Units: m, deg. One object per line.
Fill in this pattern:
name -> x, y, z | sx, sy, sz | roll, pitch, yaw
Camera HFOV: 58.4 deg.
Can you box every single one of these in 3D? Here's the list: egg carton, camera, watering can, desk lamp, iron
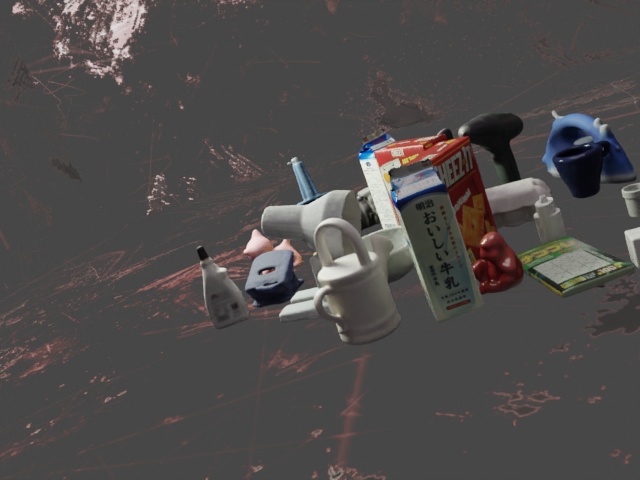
egg carton -> 0.378, -0.070, 1.126 | 0.150, 0.069, 0.107 | -15, 16, 23
camera -> 0.118, -0.082, 1.462 | 0.137, 0.101, 0.143 | -23, 15, -6
watering can -> 0.051, 0.052, 0.893 | 0.100, 0.194, 0.173 | -13, 17, 28
desk lamp -> -0.007, 0.025, 1.029 | 0.202, 0.214, 0.118 | -14, 17, 25
iron -> 0.566, -0.205, 1.207 | 0.118, 0.141, 0.258 | -22, 15, -3

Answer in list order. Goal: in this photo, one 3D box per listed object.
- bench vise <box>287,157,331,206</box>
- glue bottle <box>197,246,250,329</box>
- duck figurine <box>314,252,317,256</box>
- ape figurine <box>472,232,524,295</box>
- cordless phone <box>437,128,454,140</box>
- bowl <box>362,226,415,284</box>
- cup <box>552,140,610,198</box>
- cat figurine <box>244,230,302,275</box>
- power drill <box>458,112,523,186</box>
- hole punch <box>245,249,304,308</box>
bench vise -> -0.012, -0.117, 1.530 | 0.122, 0.220, 0.206 | -27, 16, -22
glue bottle -> -0.206, 0.090, 1.149 | 0.078, 0.173, 0.037 | -20, 15, 3
duck figurine -> 0.012, 0.005, 1.328 | 0.077, 0.086, 0.104 | -20, 15, 3
ape figurine -> 0.268, 0.031, 0.872 | 0.076, 0.092, 0.077 | -24, 15, -12
cordless phone -> 0.285, -0.155, 1.327 | 0.093, 0.185, 0.148 | -7, 20, 42
bowl -> 0.122, 0.038, 1.083 | 0.167, 0.075, 0.167 | -19, 15, 6
cup -> 0.521, -0.136, 1.118 | 0.118, 0.095, 0.091 | -23, 15, -9
cat figurine -> -0.120, 0.025, 1.372 | 0.128, 0.118, 0.067 | -26, 16, -18
power drill -> 0.382, -0.177, 1.227 | 0.075, 0.208, 0.230 | -7, 20, 42
hole punch -> -0.099, 0.079, 1.205 | 0.108, 0.091, 0.101 | -14, 16, 25
